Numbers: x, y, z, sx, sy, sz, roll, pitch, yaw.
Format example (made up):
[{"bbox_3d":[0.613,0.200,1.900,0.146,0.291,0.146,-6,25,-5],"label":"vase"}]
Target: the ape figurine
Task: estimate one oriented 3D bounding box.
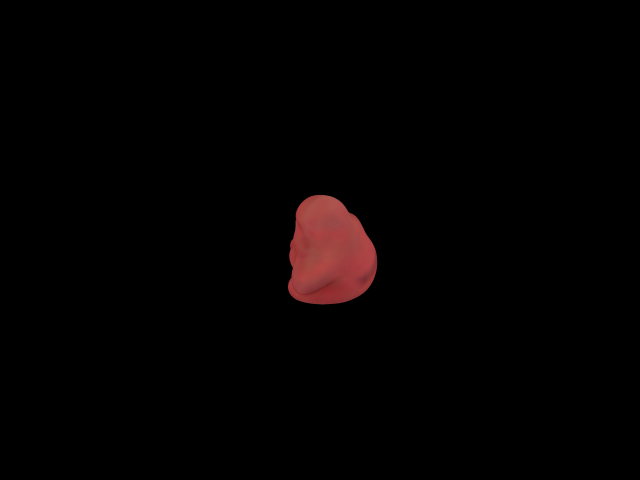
[{"bbox_3d":[0.004,0.001,0.400,0.076,0.092,0.078,26,60,17],"label":"ape figurine"}]
